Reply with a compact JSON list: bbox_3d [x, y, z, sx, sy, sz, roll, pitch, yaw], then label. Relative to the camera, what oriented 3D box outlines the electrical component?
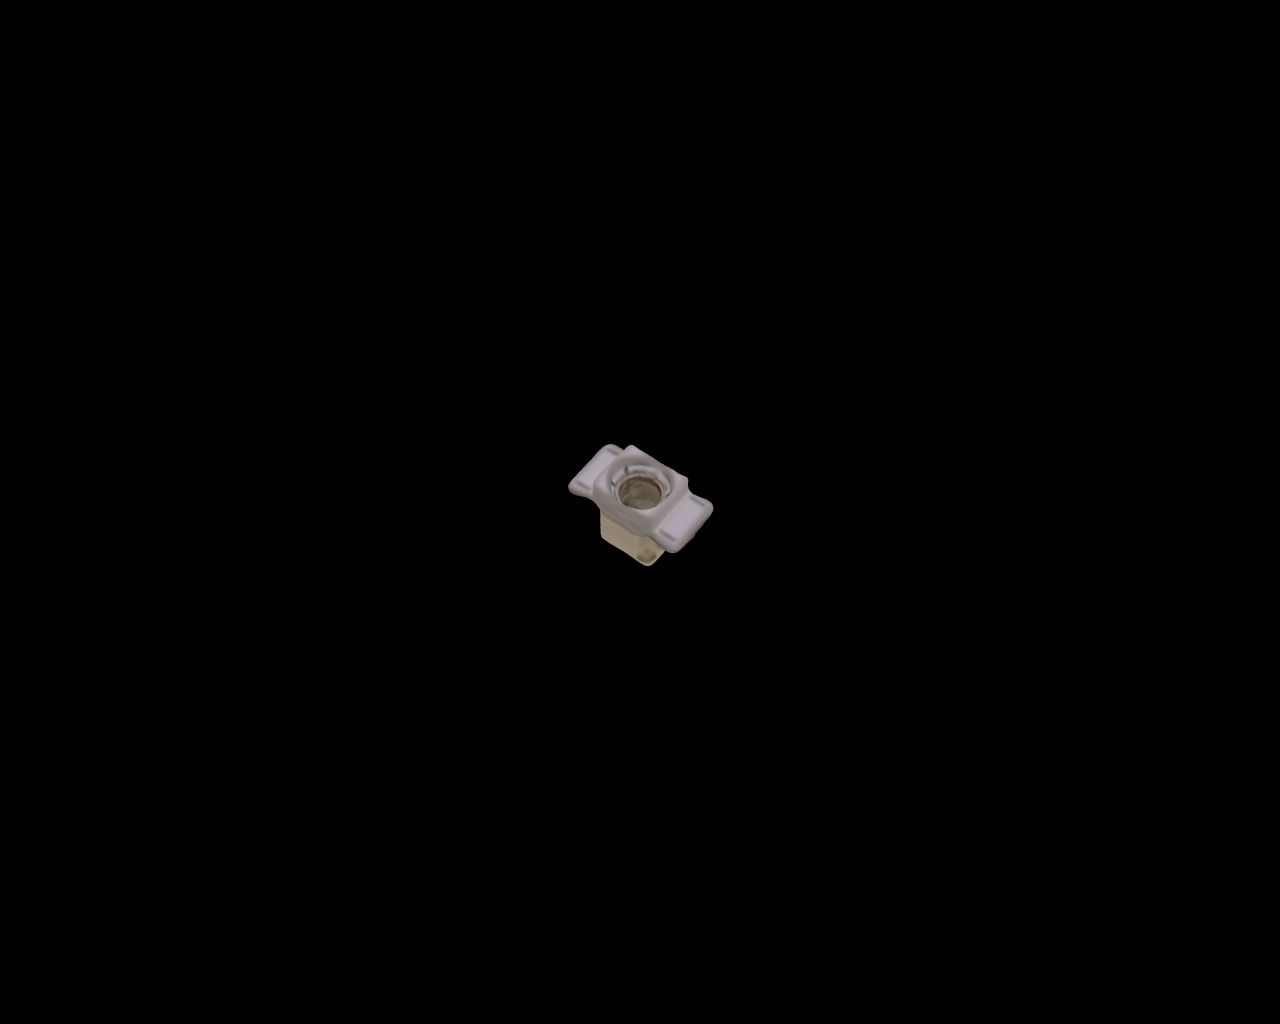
[{"bbox_3d":[0.001,-0.003,0.650,0.081,0.042,0.063,33,-29,21],"label":"electrical component"}]
